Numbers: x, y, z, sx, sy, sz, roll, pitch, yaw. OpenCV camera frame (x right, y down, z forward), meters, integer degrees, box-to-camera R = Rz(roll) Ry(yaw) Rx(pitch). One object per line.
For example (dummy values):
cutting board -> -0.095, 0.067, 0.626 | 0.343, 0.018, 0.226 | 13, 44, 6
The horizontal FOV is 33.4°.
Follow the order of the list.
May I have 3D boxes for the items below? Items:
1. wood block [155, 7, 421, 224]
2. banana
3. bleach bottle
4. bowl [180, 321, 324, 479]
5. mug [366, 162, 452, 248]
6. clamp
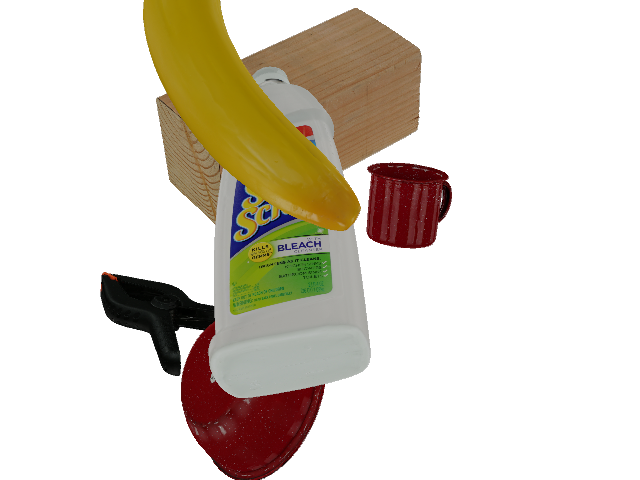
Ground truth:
wood block -> -0.022, -0.105, 0.896 | 0.205, 0.091, 0.090 | -29, 50, -25
banana -> -0.042, -0.083, 0.498 | 0.069, 0.198, 0.037 | -14, -30, -10
bleach bottle -> -0.031, -0.021, 0.726 | 0.102, 0.251, 0.068 | -11, -38, 3
bowl -> -0.068, 0.117, 0.893 | 0.055, 0.162, 0.162 | 24, -15, -37
mug -> 0.106, -0.041, 1.237 | 0.117, 0.081, 0.093 | -9, 21, -39
clamp -> -0.165, 0.081, 1.121 | 0.210, 0.036, 0.164 | 19, 20, 28
